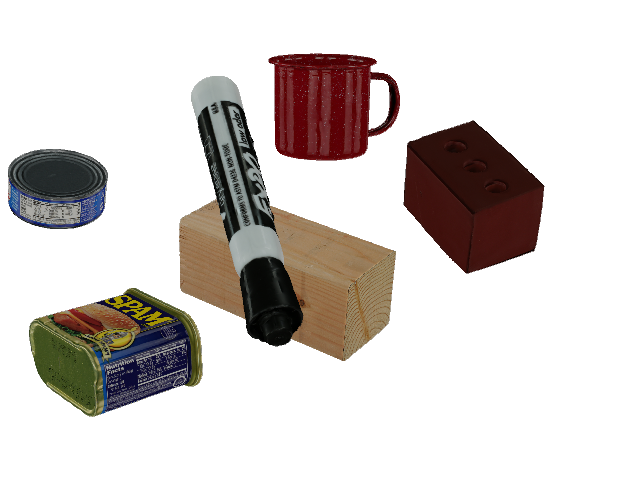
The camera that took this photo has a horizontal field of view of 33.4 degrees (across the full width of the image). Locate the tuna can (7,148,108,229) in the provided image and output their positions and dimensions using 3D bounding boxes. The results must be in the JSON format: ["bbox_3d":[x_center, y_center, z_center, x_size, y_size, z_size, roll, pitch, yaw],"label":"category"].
[{"bbox_3d":[-0.232,-0.046,0.942,0.086,0.034,0.086,8,32,-5],"label":"tuna can"}]

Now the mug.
[{"bbox_3d":[0.013,-0.117,0.926,0.117,0.081,0.093,-4,17,-17],"label":"mug"}]

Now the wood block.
[{"bbox_3d":[-0.037,0.033,1.089,0.206,0.091,0.090,21,34,28],"label":"wood block"}]

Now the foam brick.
[{"bbox_3d":[0.093,-0.027,0.663,0.053,0.051,0.078,-19,46,-21],"label":"foam brick"}]

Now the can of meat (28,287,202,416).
[{"bbox_3d":[-0.148,0.079,0.763,0.083,0.057,0.102,-16,23,-38],"label":"can of meat"}]

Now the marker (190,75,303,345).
[{"bbox_3d":[-0.027,-0.013,0.377,0.020,0.121,0.020,-10,-40,-9],"label":"marker"}]
